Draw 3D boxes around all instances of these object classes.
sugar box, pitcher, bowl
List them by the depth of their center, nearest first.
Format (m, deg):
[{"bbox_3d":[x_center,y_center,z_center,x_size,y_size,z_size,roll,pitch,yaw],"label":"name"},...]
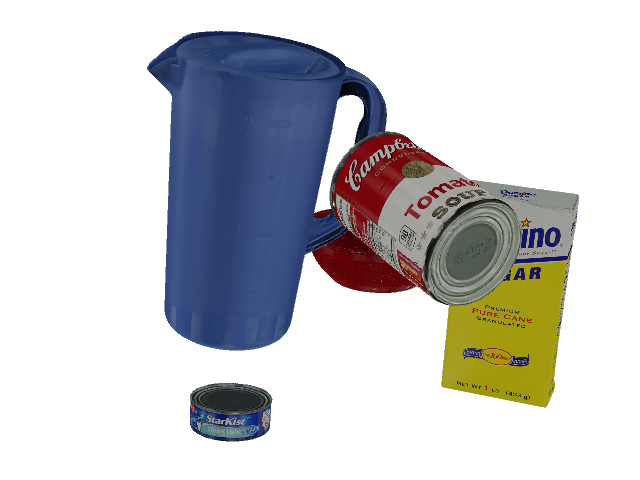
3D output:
[{"bbox_3d":[-0.051,-0.038,0.859,0.149,0.243,0.144,23,27,29],"label":"pitcher"},{"bbox_3d":[0.154,0.044,0.878,0.093,0.176,0.048,8,24,17],"label":"sugar box"},{"bbox_3d":[0.058,0.013,1.086,0.162,0.055,0.162,2,18,-1],"label":"bowl"}]

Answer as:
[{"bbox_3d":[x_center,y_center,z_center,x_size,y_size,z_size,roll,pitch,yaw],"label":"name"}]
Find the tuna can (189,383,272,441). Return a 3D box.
[{"bbox_3d":[-0.094,0.179,1.116,0.086,0.034,0.086,3,12,-1],"label":"tuna can"}]

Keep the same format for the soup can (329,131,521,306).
[{"bbox_3d":[0.060,-0.014,0.624,0.068,0.068,0.102,0,26,-34],"label":"soup can"}]
